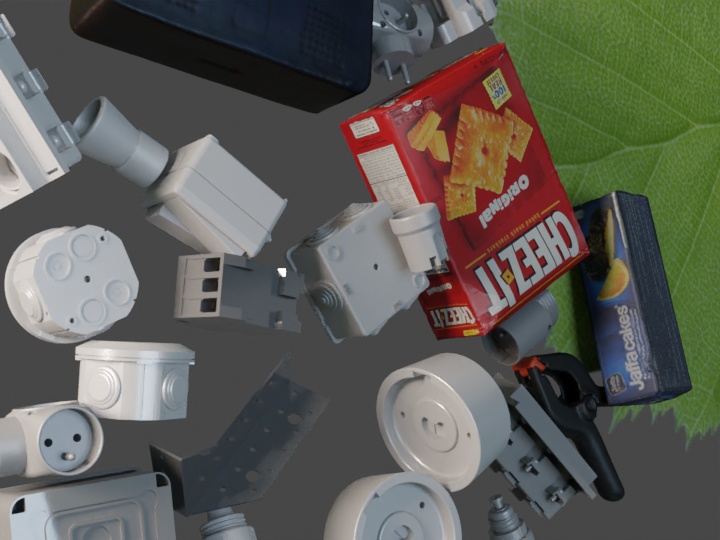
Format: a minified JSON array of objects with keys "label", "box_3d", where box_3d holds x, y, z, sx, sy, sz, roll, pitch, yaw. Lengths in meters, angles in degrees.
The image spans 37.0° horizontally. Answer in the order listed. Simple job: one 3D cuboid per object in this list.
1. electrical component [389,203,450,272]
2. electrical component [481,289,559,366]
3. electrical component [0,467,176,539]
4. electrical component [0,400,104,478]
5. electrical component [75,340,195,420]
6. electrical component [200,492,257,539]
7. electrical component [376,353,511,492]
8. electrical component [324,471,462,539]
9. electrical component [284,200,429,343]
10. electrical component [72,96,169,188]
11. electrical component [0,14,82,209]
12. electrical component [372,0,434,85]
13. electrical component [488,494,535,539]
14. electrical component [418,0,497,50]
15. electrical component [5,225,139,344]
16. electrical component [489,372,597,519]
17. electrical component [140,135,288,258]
[{"label":"electrical component","box_3d":[0.049,-0.026,0.864,0.040,0.040,0.046,-29,105,-36]},{"label":"electrical component","box_3d":[0.154,0.049,0.990,0.081,0.043,0.043,-35,104,-35]},{"label":"electrical component","box_3d":[-0.185,0.177,0.712,0.113,0.057,0.078,-3,86,-37]},{"label":"electrical component","box_3d":[-0.216,0.111,0.686,0.079,0.077,0.044,-5,87,-37]},{"label":"electrical component","box_3d":[-0.155,0.075,0.737,0.080,0.080,0.051,5,85,-36]},{"label":"electrical component","box_3d":[-0.098,0.195,0.785,0.048,0.048,0.062,-2,63,-37]},{"label":"electrical component","box_3d":[0.073,0.120,0.884,0.060,0.108,0.108,-24,98,-43]},{"label":"electrical component","box_3d":[0.021,0.214,0.857,0.108,0.060,0.108,6,80,-36]},{"label":"electrical component","box_3d":[0.000,0.000,0.880,0.100,0.048,0.099,-37,105,-34]},{"label":"electrical component","box_3d":[-0.171,-0.088,0.772,0.065,0.044,0.044,36,64,-33]},{"label":"electrical component","box_3d":[-0.242,-0.108,0.706,0.121,0.079,0.063,61,33,-13]},{"label":"electrical component","box_3d":[0.025,-0.194,0.922,0.077,0.044,0.079,3,63,-36]},{"label":"electrical component","box_3d":[0.132,0.236,0.949,0.040,0.040,0.078,-25,98,-36]},{"label":"electrical component","box_3d":[0.083,-0.243,0.972,0.078,0.058,0.057,-38,109,-34]},{"label":"electrical component","box_3d":[-0.195,0.009,0.732,0.080,0.051,0.080,6,80,-36]},{"label":"electrical component","box_3d":[0.145,0.158,0.954,0.063,0.079,0.121,-44,111,-9]},{"label":"electrical component","box_3d":[-0.106,-0.043,0.800,0.096,0.062,0.061,40,62,-25]}]
